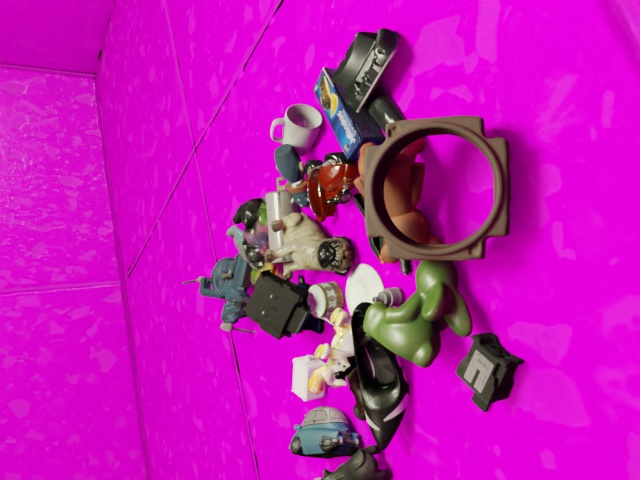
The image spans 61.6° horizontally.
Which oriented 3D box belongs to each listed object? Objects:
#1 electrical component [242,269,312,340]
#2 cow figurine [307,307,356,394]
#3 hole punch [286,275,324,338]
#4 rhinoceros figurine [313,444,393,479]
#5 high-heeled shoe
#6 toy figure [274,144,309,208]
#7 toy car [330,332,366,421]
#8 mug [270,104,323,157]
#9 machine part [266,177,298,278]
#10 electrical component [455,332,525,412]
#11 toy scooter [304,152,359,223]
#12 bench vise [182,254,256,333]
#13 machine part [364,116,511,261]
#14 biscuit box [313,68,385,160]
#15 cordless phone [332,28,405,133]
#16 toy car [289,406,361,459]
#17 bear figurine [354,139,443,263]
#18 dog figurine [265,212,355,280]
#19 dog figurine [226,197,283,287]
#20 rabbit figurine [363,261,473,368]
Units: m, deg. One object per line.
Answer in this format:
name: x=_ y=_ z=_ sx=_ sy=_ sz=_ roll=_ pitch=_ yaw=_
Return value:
electrical component: x=-0.087 y=0.142 z=1.146 sx=0.134 sy=0.058 sz=0.114 roll=28 pitch=105 yaw=15
cow figurine: x=0.042 y=0.222 z=1.023 sx=0.167 sy=0.098 sz=0.068 roll=-66 pitch=10 yaw=-8
hole punch: x=-0.055 y=0.159 z=1.234 sx=0.116 sy=0.092 sz=0.142 roll=9 pitch=103 yaw=61
rhinoceros figurine: x=0.057 y=0.472 z=1.056 sx=0.190 sy=0.112 sz=0.073 roll=-52 pitch=52 yaw=36
high-heeled shoe: x=0.095 y=0.235 z=0.936 sx=0.086 sy=0.145 sz=0.248 roll=-9 pitch=69 yaw=24
toy figure: x=-0.054 y=-0.141 z=1.205 sx=0.064 sy=0.058 sz=0.154 roll=29 pitch=151 yaw=46
toy car: x=0.068 y=0.263 z=1.078 sx=0.202 sy=0.053 sz=0.089 roll=63 pitch=143 yaw=32
mug: x=-0.057 y=-0.234 z=1.194 sx=0.107 sy=0.109 sz=0.081 roll=109 pitch=143 yaw=-50
machine part: x=-0.086 y=-0.029 z=1.275 sx=0.079 sy=0.079 sz=0.243 roll=-11 pitch=84 yaw=57
electrical component: x=0.244 y=0.204 z=0.799 sx=0.075 sy=0.048 sz=0.119 roll=49 pitch=130 yaw=45
toy scooter: x=0.020 y=-0.105 z=1.103 sx=0.184 sy=0.075 sz=0.135 roll=-2 pitch=89 yaw=63
bench vise: x=-0.270 y=0.144 z=1.522 sx=0.241 sy=0.129 sz=0.223 roll=2 pitch=86 yaw=40
machine part: x=0.167 y=-0.071 z=0.770 sx=0.202 sy=0.087 sz=0.200 roll=0 pitch=93 yaw=20
biscuit box: x=0.054 y=-0.247 z=1.052 sx=0.059 sy=0.063 sz=0.203 roll=-56 pitch=47 yaw=45
cordless phone: x=0.117 y=-0.268 z=0.955 sx=0.184 sy=0.089 sz=0.146 roll=58 pitch=138 yaw=22
toy car: x=0.010 y=0.404 z=1.137 sx=0.162 sy=0.109 sz=0.103 roll=-32 pitch=48 yaw=45
bear figurine: x=0.138 y=-0.069 z=0.909 sx=0.120 sy=0.132 sz=0.195 roll=-16 pitch=111 yaw=24
dog figurine: x=-0.001 y=0.000 z=1.153 sx=0.191 sy=0.121 sz=0.172 roll=-8 pitch=62 yaw=31
dog figurine: x=-0.137 y=0.026 z=1.339 sx=0.219 sy=0.108 sz=0.191 roll=61 pitch=137 yaw=29
rabbit figurine: x=0.163 y=0.102 z=0.848 sx=0.170 sy=0.121 sz=0.159 roll=-67 pitch=18 yaw=4
